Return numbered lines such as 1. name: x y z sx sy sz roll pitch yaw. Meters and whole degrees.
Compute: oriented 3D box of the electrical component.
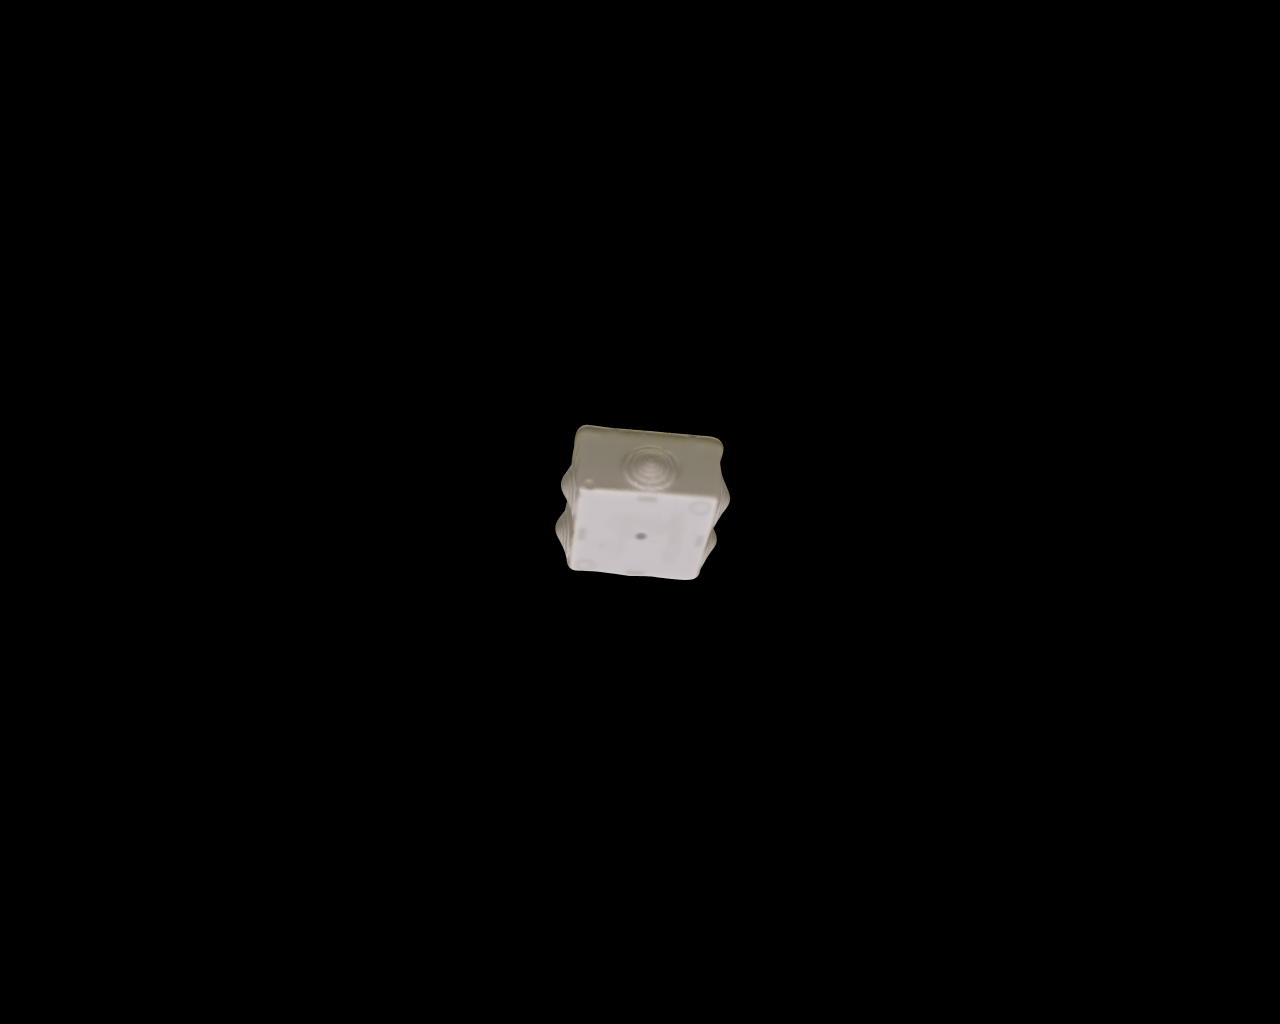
1. electrical component: 0.001 -0.003 0.650 0.100 0.048 0.099 5 -40 -6
